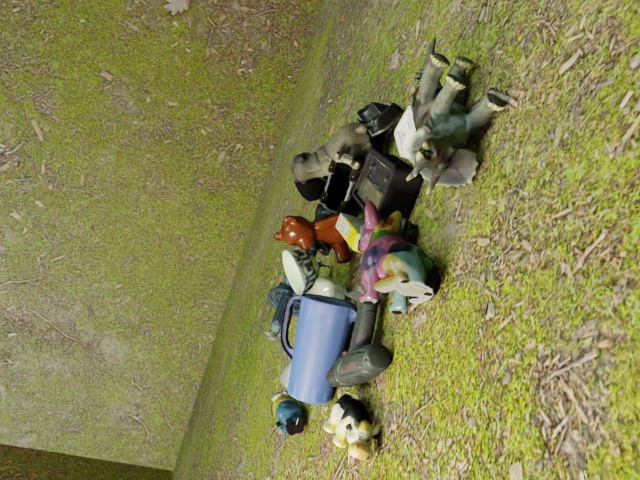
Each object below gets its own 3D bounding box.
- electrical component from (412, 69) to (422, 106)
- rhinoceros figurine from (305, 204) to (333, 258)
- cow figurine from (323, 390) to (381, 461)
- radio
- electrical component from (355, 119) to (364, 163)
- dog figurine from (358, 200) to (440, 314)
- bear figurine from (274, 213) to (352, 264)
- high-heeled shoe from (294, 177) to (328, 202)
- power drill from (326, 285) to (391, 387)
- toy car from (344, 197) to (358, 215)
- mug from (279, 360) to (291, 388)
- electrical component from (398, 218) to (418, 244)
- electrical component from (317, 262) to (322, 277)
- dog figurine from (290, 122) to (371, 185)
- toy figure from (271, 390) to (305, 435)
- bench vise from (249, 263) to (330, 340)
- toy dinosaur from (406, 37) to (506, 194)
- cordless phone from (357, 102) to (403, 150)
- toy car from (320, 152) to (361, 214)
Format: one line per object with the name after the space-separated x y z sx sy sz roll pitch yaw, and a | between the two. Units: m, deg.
0.230 -0.337 1.215 0.078 0.045 0.102 143 141 -63 | electrical component
0.005 -0.022 1.548 0.073 0.112 0.190 -41 28 59 | rhinoceros figurine
0.070 0.355 1.035 0.098 0.068 0.167 -68 17 -4 | cow figurine
0.148 -0.124 1.226 0.230 0.073 0.131 -116 45 -67 | radio
0.113 -0.277 1.529 0.115 0.058 0.134 -105 35 -58 | electrical component
0.138 0.016 1.018 0.191 0.108 0.219 -42 39 51 | dog figurine
-0.005 -0.007 1.349 0.120 0.196 0.132 -53 55 46 | bear figurine
0.001 -0.180 1.543 0.086 0.248 0.145 -31 59 26 | high-heeled shoe
0.075 0.204 1.138 0.232 0.086 0.207 -35 38 63 | power drill
0.076 -0.087 1.474 0.089 0.053 0.202 23 95 59 | toy car
-0.044 0.338 1.434 0.107 0.081 0.109 -59 -9 16 | mug
0.178 -0.006 1.101 0.063 0.021 0.094 138 145 -62 | electrical component
-0.002 0.125 1.533 0.075 0.048 0.119 161 124 -70 | electrical component
0.022 -0.224 1.374 0.172 0.191 0.121 97 153 -49 | dog figurine
-0.089 0.464 1.433 0.180 0.082 0.089 -151 80 -72 | toy figure
-0.084 0.155 1.450 0.223 0.129 0.241 115 179 -52 | bench vise
0.227 -0.234 1.015 0.405 0.131 0.192 -85 19 -54 | toy dinosaur
0.148 -0.251 1.387 0.147 0.089 0.184 179 95 -73 | cordless phone
0.051 -0.143 1.366 0.201 0.074 0.056 106 -170 -50 | toy car
